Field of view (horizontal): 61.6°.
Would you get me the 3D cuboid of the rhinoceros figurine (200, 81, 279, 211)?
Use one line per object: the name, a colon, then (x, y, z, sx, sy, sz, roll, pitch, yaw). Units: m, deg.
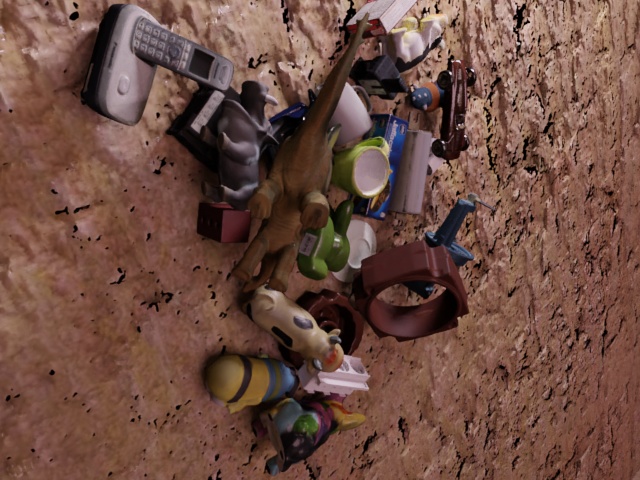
rhinoceros figurine: (-0.111, -0.136, 0.784, 0.112, 0.073, 0.190, 1, 100, -38)

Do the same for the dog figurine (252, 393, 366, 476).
dog figurine: (-0.007, 0.336, 1.007, 0.219, 0.191, 0.108, -17, 66, -31)

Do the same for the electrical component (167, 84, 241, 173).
electrical component: (-0.150, -0.168, 0.831, 0.134, 0.058, 0.115, 42, 75, -38)

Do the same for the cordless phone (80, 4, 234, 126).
cordless phone: (-0.215, -0.216, 0.730, 0.184, 0.089, 0.146, 15, 90, -34)

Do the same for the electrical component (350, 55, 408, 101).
electrical component: (0.117, -0.296, 0.983, 0.074, 0.119, 0.048, 42, 74, -36)

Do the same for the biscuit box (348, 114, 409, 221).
biscuit box: (0.113, -0.143, 1.054, 0.063, 0.059, 0.202, 11, 93, -41)

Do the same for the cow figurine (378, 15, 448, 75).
cow figurine: (0.193, -0.385, 1.058, 0.167, 0.068, 0.098, -29, 123, -28)

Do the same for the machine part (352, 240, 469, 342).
machine part: (0.180, 0.108, 1.066, 0.200, 0.202, 0.087, 56, 25, -38)

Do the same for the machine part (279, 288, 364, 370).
machine part: (0.002, 0.182, 1.042, 0.179, 0.056, 0.179, -10, 107, -36)

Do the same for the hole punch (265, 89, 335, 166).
hole punch: (-0.036, -0.169, 0.919, 0.142, 0.092, 0.116, 68, 28, -26)

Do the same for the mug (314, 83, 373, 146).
mug: (0.045, -0.240, 0.962, 0.109, 0.081, 0.107, -40, 115, -19)

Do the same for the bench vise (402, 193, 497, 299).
bench vise: (0.270, 0.005, 1.168, 0.223, 0.129, 0.240, 9, 113, -48)

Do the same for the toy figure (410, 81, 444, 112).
toy figure: (0.242, -0.300, 1.126, 0.154, 0.064, 0.057, -20, 150, -30)

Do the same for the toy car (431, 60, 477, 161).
toy car: (0.279, -0.261, 1.101, 0.089, 0.053, 0.201, -15, 118, -33)

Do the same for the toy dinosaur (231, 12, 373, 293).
toy dinosaur: (-0.032, -0.085, 0.774, 0.105, 0.471, 0.199, 24, 40, -8)

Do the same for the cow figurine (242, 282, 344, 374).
cow figurine: (-0.038, 0.150, 0.907, 0.195, 0.127, 0.085, 41, 81, -6)

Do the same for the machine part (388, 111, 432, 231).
machine part: (0.181, -0.139, 1.101, 0.079, 0.079, 0.243, -1, 100, -40)

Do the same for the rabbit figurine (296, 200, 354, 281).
rabbit figurine: (-0.002, -0.003, 0.979, 0.170, 0.121, 0.159, 31, 73, -58)

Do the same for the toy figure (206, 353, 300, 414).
toy figure: (-0.116, 0.241, 0.941, 0.180, 0.082, 0.089, 9, 99, -39)
